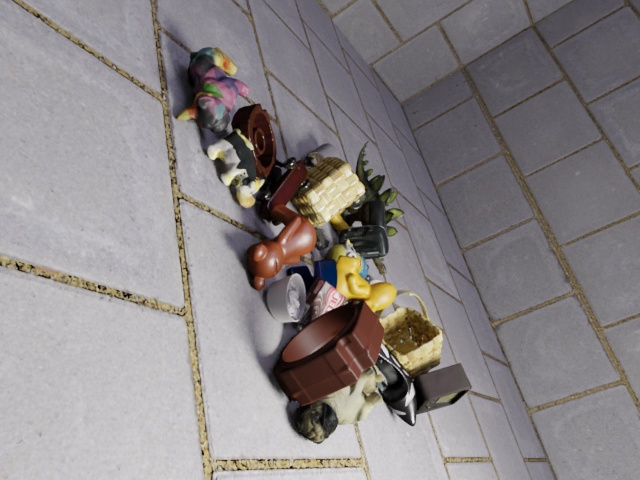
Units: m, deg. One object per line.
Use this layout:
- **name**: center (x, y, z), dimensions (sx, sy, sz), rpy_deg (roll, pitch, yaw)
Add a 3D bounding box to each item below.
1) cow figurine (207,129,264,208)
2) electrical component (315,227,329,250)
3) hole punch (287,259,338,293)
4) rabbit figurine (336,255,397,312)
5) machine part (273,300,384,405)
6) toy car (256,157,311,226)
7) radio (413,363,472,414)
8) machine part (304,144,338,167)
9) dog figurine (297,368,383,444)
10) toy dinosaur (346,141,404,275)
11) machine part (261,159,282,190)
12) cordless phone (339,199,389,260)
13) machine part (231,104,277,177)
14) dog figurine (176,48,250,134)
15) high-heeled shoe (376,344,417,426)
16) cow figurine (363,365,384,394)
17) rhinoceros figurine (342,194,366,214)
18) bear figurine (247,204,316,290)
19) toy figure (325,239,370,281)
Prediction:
- **cow figurine**: center (-0.174, -0.160, 1.207), dimensions (0.167, 0.098, 0.068), rpy_deg (60, 16, -4)
- **electrical component**: center (-0.003, -0.005, 1.495), dimensions (0.063, 0.021, 0.094), rpy_deg (64, 23, 4)
- **hole punch**: center (-0.004, 0.104, 1.288), dimensions (0.142, 0.092, 0.115), rpy_deg (0, 68, -69)
- **rabbit figurine**: center (0.108, 0.132, 1.371), dimensions (0.121, 0.173, 0.162), rpy_deg (106, 0, -59)
- **machine part**: center (0.018, 0.213, 1.054), dimensions (0.087, 0.201, 0.201), rpy_deg (55, 24, -11)
- **toy car**: center (-0.091, -0.123, 1.330), dimensions (0.089, 0.053, 0.202), rpy_deg (54, 47, -27)
- **radio**: center (0.318, 0.410, 1.465), dimensions (0.229, 0.131, 0.073), rpy_deg (88, -14, -61)
- **machine part**: center (0.006, -0.261, 1.739), dimensions (0.079, 0.079, 0.243), rpy_deg (58, 21, -9)
- **dog figurine**: center (0.027, 0.354, 1.089), dimensions (0.190, 0.121, 0.172), rpy_deg (-45, 126, -41)
- **toy dinosaur**: center (0.158, -0.107, 1.733), dimensions (0.105, 0.199, 0.471), rpy_deg (32, 39, -56)
- **machine part**: center (-0.120, -0.149, 1.381), dimensions (0.084, 0.039, 0.139), rpy_deg (34, 44, -41)
- **cordless phone**: center (0.130, -0.036, 1.606), dimensions (0.088, 0.147, 0.184), rpy_deg (43, 45, -59)
- **machine part**: center (-0.161, -0.241, 1.311), dimensions (0.179, 0.056, 0.179), rpy_deg (-4, 90, -75)
- **dog figurine**: center (-0.259, -0.338, 1.219), dimensions (0.191, 0.108, 0.219), rpy_deg (56, 27, -12)
- **high-heeled shoe**: center (0.171, 0.354, 1.373), dimensions (0.249, 0.086, 0.145), rpy_deg (62, 13, 27)
- **cow figurine**: center (0.083, 0.289, 1.263), dimensions (0.194, 0.085, 0.127), rpy_deg (46, 21, -40)
- **rhinoceros figurine**: center (0.077, -0.146, 1.651), dimensions (0.191, 0.073, 0.111), rpy_deg (36, -28, 53)
- **bear figurine**: center (-0.103, 0.016, 1.172), dimensions (0.196, 0.132, 0.120), rpy_deg (-31, 131, -39)
- **toy figure**: center (0.082, 0.072, 1.520), dimensions (0.082, 0.089, 0.180), rpy_deg (59, 8, 33)
